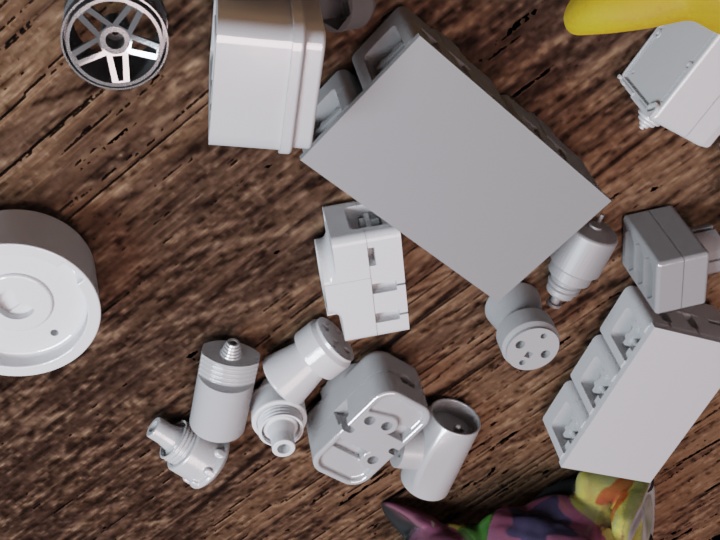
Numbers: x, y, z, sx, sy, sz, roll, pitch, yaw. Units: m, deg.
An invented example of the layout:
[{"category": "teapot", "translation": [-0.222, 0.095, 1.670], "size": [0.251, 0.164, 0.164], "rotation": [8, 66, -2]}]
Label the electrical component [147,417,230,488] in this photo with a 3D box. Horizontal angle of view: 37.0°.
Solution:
[{"category": "electrical component", "translation": [-0.136, 0.137, 0.838], "size": [0.062, 0.048, 0.048], "rotation": [37, 112, -24]}]

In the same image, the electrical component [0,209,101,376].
[{"category": "electrical component", "translation": [-0.227, 0.010, 0.714], "size": [0.108, 0.060, 0.108], "rotation": [-6, 127, -8]}]

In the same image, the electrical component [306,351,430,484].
[{"category": "electrical component", "translation": [0.004, 0.112, 0.837], "size": [0.054, 0.059, 0.095], "rotation": [31, 115, -29]}]

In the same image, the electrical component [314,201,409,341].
[{"category": "electrical component", "translation": [0.000, 0.000, 0.760], "size": [0.056, 0.050, 0.089], "rotation": [-10, 127, -4]}]

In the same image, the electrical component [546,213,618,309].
[{"category": "electrical component", "translation": [0.159, -0.005, 0.796], "size": [0.040, 0.040, 0.078], "rotation": [10, 123, -19]}]

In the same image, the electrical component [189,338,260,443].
[{"category": "electrical component", "translation": [-0.101, 0.085, 0.806], "size": [0.043, 0.043, 0.081], "rotation": [5, 125, -15]}]

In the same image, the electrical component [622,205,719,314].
[{"category": "electrical component", "translation": [0.242, -0.012, 0.791], "size": [0.077, 0.065, 0.047], "rotation": [-12, 127, -4]}]

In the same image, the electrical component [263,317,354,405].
[{"category": "electrical component", "translation": [-0.038, 0.067, 0.805], "size": [0.055, 0.045, 0.045], "rotation": [-39, 124, 16]}]

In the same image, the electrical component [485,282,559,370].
[{"category": "electrical component", "translation": [0.123, 0.042, 0.813], "size": [0.045, 0.055, 0.045], "rotation": [-6, 127, -8]}]

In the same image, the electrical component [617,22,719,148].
[{"category": "electrical component", "translation": [0.221, -0.127, 0.705], "size": [0.061, 0.061, 0.096], "rotation": [22, 119, -25]}]

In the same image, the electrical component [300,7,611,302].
[{"category": "electrical component", "translation": [0.061, -0.074, 0.712], "size": [0.186, 0.060, 0.105], "rotation": [34, 113, -30]}]

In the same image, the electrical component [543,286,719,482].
[{"category": "electrical component", "translation": [0.224, 0.091, 0.866], "size": [0.089, 0.061, 0.150], "rotation": [13, 122, -20]}]

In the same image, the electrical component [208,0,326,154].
[{"category": "electrical component", "translation": [-0.056, -0.125, 0.617], "size": [0.057, 0.113, 0.078], "rotation": [3, 125, -10]}]

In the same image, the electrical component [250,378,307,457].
[{"category": "electrical component", "translation": [-0.062, 0.115, 0.824], "size": [0.043, 0.062, 0.043], "rotation": [-6, 126, -8]}]

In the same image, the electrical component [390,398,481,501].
[{"category": "electrical component", "translation": [0.049, 0.145, 0.880], "size": [0.079, 0.044, 0.077], "rotation": [9, 124, -18]}]
